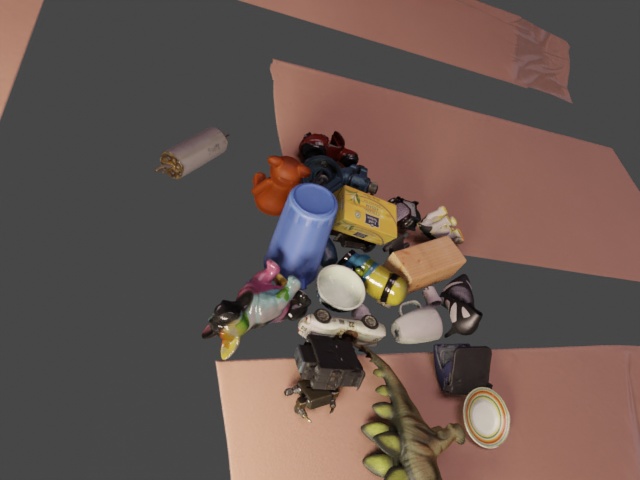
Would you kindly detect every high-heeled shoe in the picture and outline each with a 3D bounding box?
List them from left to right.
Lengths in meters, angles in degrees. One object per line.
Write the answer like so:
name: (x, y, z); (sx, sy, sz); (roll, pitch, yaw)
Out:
high-heeled shoe: (0.370, 0.144, 1.351); (0.086, 0.145, 0.249); (29, 48, -4)

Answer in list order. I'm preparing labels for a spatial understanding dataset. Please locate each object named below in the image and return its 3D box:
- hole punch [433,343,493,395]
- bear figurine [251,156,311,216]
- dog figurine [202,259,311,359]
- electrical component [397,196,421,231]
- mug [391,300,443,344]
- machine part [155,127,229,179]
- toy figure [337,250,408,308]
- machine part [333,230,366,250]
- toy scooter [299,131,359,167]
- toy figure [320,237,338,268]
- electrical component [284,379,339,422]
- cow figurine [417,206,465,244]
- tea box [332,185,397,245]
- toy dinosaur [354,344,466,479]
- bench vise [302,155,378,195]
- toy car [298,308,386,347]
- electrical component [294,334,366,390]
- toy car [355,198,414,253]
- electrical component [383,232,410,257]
hole punch: (0.329, 0.297, 1.257); (0.142, 0.092, 0.115); (5, 91, -27)
bear figurine: (-0.098, -0.153, 1.328); (0.120, 0.195, 0.132); (13, 48, -13)
dog figurine: (-0.136, 0.156, 1.126); (0.219, 0.191, 0.109); (-43, 58, -13)
electrical component: (0.247, -0.063, 1.526); (0.075, 0.047, 0.119); (12, 50, -17)
mug: (0.223, 0.196, 1.283); (0.107, 0.080, 0.109); (-12, 64, -23)
machine part: (-0.316, -0.221, 1.357); (0.079, 0.079, 0.243); (41, 46, 9)
toy figure: (0.130, 0.093, 1.313); (0.180, 0.089, 0.082); (42, 54, 11)
machine part: (0.059, -0.023, 1.379); (0.084, 0.039, 0.139); (4, 35, -31)
toy scooter: (0.022, -0.275, 1.571); (0.184, 0.075, 0.135); (9, 45, -20)
toy figure: (-0.002, -0.005, 1.347); (0.058, 0.064, 0.154); (-15, 60, -14)
electrical component: (-0.013, 0.321, 1.091); (0.102, 0.045, 0.078); (-11, 31, -36)
cow figurine: (0.342, -0.021, 1.508); (0.167, 0.098, 0.068); (39, 31, -47)
tea box: (0.109, -0.059, 1.343); (0.169, 0.068, 0.098); (17, 61, -31)
toy dinosaur: (0.188, 0.415, 1.074); (0.198, 0.105, 0.472); (1, 49, -22)
bench vise: (0.034, -0.149, 1.429); (0.224, 0.128, 0.240); (31, 28, 10)
toy car: (0.049, 0.199, 1.196); (0.202, 0.073, 0.056); (9, 49, -20)
electrical component: (0.015, 0.254, 1.120); (0.134, 0.058, 0.115); (9, 23, -22)
toy car: (0.160, -0.038, 1.444); (0.202, 0.053, 0.089); (-33, 74, -19)
electrical component: (0.203, 0.017, 1.431); (0.094, 0.063, 0.021); (-32, 39, -30)
